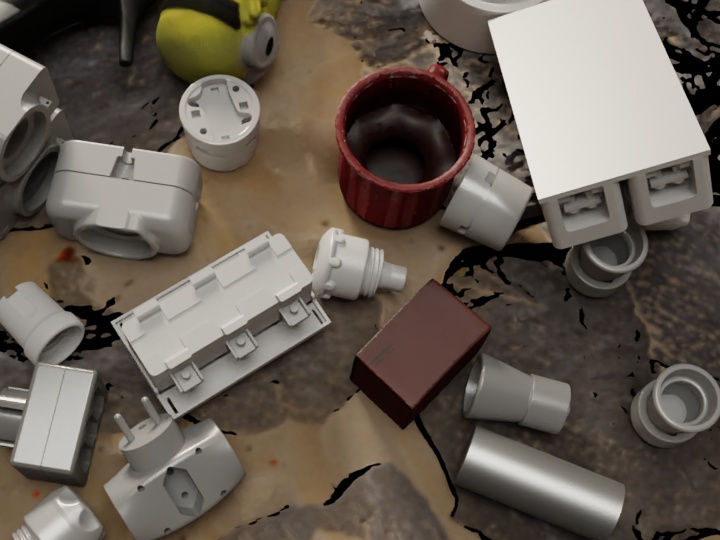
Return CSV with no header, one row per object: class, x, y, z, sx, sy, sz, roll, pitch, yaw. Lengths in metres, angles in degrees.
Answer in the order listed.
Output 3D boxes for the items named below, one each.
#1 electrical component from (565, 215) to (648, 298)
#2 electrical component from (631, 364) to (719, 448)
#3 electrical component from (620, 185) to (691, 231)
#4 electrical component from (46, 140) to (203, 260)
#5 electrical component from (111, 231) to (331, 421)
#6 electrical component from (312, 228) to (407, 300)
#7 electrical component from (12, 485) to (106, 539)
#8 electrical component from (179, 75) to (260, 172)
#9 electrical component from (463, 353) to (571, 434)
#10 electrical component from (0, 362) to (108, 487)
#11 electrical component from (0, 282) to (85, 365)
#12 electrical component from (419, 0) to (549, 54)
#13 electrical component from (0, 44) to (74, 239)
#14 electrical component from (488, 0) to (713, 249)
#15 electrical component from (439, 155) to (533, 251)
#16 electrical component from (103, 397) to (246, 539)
electrical component,0.168,-0.009,0.738,0.045,0.055,0.045,1,69,-4
electrical component,0.205,0.090,0.702,0.045,0.055,0.045,1,69,-4
electrical component,0.200,-0.049,0.763,0.062,0.043,0.043,-2,69,-3
electrical component,-0.159,-0.045,0.728,0.095,0.053,0.059,8,68,-1
electrical component,-0.091,0.030,0.699,0.121,0.063,0.078,-31,74,-15
electrical component,0.000,0.000,0.729,0.062,0.048,0.048,13,68,-7
electrical component,-0.189,0.164,0.650,0.062,0.043,0.043,-40,77,-16
electrical component,-0.098,-0.102,0.758,0.055,0.047,0.055,1,69,-4
electrical component,0.105,0.084,0.706,0.065,0.044,0.044,15,68,-3
electrical component,-0.206,0.094,0.674,0.077,0.047,0.065,9,68,-1
electrical component,-0.210,0.035,0.702,0.046,0.040,0.040,41,71,17
electrical component,0.101,-0.226,0.814,0.108,0.060,0.108,1,68,-4
electrical component,-0.263,-0.045,0.692,0.060,0.105,0.186,28,69,6
electrical component,0.160,-0.108,0.733,0.105,0.060,0.186,-16,48,10
electrical component,0.088,-0.045,0.747,0.047,0.055,0.055,28,69,3
electrical component,-0.122,0.115,0.663,0.077,0.043,0.079,-32,109,-15
